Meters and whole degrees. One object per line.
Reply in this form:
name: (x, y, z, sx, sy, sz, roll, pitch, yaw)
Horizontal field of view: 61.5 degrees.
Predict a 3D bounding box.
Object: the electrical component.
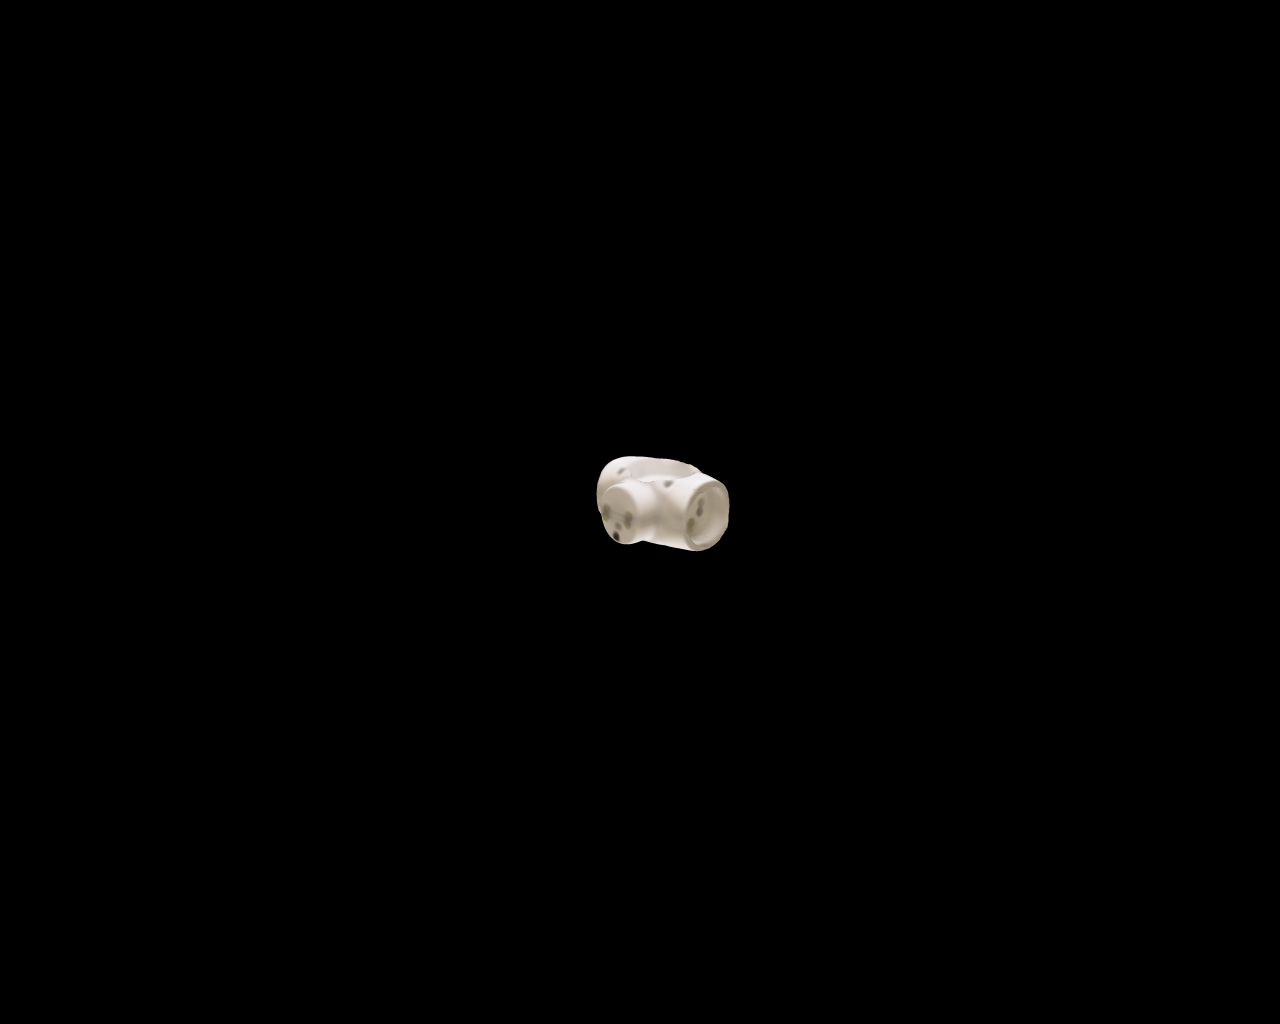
electrical component: (0.001, -0.003, 0.650, 0.079, 0.044, 0.077, -18, 26, -41)
